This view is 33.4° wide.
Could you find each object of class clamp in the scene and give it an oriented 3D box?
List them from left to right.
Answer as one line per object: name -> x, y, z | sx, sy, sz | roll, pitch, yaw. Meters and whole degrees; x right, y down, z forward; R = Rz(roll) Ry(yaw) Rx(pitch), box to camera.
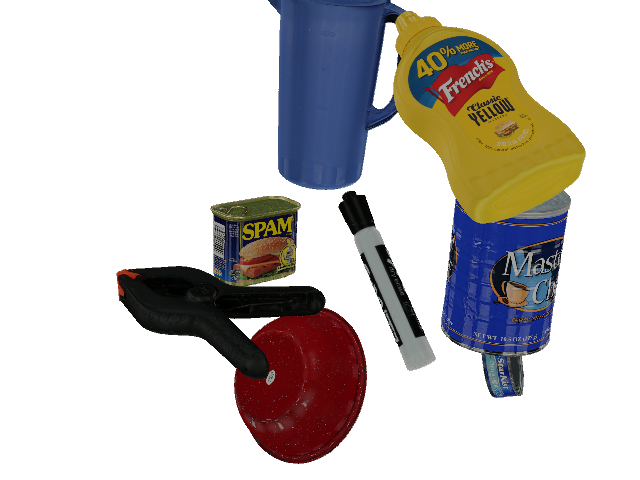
clamp -> -0.084, 0.052, 0.872 | 0.172, 0.039, 0.120 | 21, 28, 26

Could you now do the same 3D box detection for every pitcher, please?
pitcher -> 0.019, -0.189, 1.310 | 0.144, 0.243, 0.149 | -9, 29, -27

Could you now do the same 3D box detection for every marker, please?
marker -> 0.040, 0.023, 0.671 | 0.020, 0.121, 0.020 | -20, -17, -7

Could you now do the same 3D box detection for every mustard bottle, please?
mustard bottle -> 0.111, -0.107, 0.815 | 0.096, 0.192, 0.058 | -25, -30, -10

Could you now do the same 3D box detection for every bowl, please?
bowl -> -0.034, 0.140, 1.068 | 0.162, 0.162, 0.055 | 0, -14, 39

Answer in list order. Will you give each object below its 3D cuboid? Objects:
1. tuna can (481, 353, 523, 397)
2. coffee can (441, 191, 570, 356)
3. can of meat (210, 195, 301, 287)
tuna can -> 0.220, 0.146, 1.288 | 0.034, 0.086, 0.086 | -9, -3, 19
coffee can -> 0.169, 0.021, 0.983 | 0.103, 0.140, 0.103 | 3, 21, -1
can of meat -> -0.074, 0.001, 1.212 | 0.101, 0.084, 0.058 | -11, 22, -36
